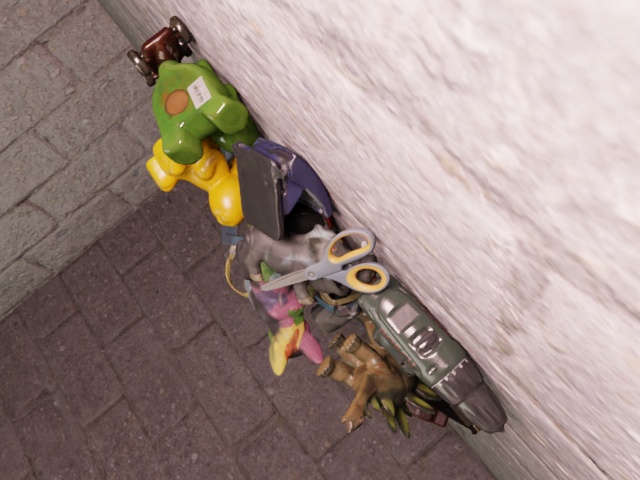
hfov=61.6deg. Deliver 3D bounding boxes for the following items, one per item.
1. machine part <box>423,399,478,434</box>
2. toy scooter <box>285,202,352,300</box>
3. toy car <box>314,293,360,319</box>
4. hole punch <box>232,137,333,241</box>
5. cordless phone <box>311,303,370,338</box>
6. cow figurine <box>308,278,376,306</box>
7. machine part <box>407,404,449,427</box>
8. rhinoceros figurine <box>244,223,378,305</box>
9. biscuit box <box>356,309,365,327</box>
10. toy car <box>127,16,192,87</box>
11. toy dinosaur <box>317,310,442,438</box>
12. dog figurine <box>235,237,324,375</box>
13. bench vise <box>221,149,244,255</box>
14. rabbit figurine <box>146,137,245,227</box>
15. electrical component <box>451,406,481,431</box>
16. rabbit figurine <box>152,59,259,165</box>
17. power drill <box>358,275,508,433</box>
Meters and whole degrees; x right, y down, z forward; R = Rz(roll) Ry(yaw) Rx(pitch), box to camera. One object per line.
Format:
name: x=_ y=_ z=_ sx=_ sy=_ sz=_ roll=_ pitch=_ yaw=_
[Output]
machine part: x=0.248 y=0.306 z=1.016 sx=0.139 sy=0.084 sz=0.039 roll=38 pitch=155 yaw=25
toy scooter: x=-0.002 y=-0.003 z=0.853 sx=0.183 sy=0.075 sz=0.135 roll=61 pitch=-166 yaw=-23
toy car: x=0.046 y=0.092 z=1.099 sx=0.162 sy=0.109 sz=0.103 roll=28 pitch=-166 yaw=40
hole punch: x=-0.049 y=-0.075 z=0.706 sx=0.142 sy=0.092 sz=0.115 roll=36 pitch=139 yaw=51
cordless phone: x=0.080 y=0.209 z=1.359 sx=0.184 sy=0.146 sz=0.088 roll=53 pitch=-177 yaw=6
cow figurine: x=0.010 y=0.067 z=0.987 sx=0.085 sy=0.127 sz=0.195 roll=55 pitch=172 yaw=-23
machine part: x=0.188 y=0.320 z=1.160 sx=0.201 sy=0.087 sz=0.201 roll=21 pitch=172 yaw=16
rhinoceros figurine: x=-0.013 y=0.024 z=0.740 sx=0.191 sy=0.112 sz=0.073 roll=17 pitch=-154 yaw=20
biscuit box: x=0.120 y=0.172 z=1.201 sx=0.203 sy=0.063 sz=0.059 roll=49 pitch=177 yaw=23
toy car: x=-0.227 y=-0.267 z=0.783 sx=0.053 sy=0.089 sz=0.202 roll=54 pitch=174 yaw=-18
toy dinosaur: x=0.112 y=0.220 z=0.923 sx=0.198 sy=0.105 sz=0.471 roll=49 pitch=-162 yaw=4
dog figurine: x=-0.063 y=0.107 z=0.896 sx=0.191 sy=0.108 sz=0.219 roll=102 pitch=151 yaw=-71
bench vise: x=-0.178 y=-0.090 z=1.097 sx=0.129 sy=0.240 sz=0.224 roll=3 pitch=180 yaw=-42
rabbit figurine: x=-0.171 y=-0.102 z=0.867 sx=0.173 sy=0.162 sz=0.122 roll=51 pitch=141 yaw=0
electrical component: x=0.241 y=0.259 z=0.857 sx=0.102 sy=0.045 sz=0.078 roll=53 pitch=-156 yaw=-7
rabbit figurine: x=-0.160 y=-0.174 z=0.769 sx=0.159 sy=0.121 sz=0.170 roll=52 pitch=-168 yaw=21
power drill: x=0.139 y=0.154 z=0.728 sx=0.232 sy=0.086 sz=0.207 roll=48 pitch=180 yaw=8
